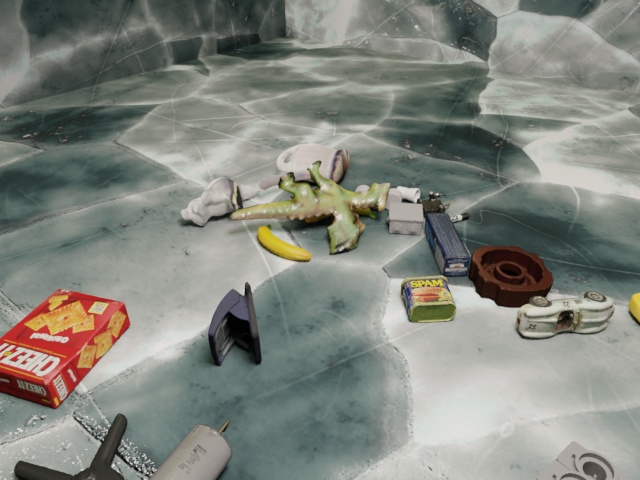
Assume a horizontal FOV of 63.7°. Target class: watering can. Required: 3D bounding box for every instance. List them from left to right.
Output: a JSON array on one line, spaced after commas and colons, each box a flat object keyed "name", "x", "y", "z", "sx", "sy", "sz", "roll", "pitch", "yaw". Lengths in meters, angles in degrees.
[{"name": "watering can", "x": -0.034, "y": -0.218, "z": 1.575, "sx": 0.224, "sy": 0.102, "sz": 0.355, "roll": 10, "pitch": 33, "yaw": 14}]

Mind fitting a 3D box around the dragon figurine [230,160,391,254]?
[{"name": "dragon figurine", "x": 0.004, "y": -0.066, "z": 1.320, "sx": 0.414, "sy": 0.119, "sz": 0.246, "roll": -29, "pitch": 61, "yaw": -22}]

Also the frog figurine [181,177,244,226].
[{"name": "frog figurine", "x": -0.295, "y": -0.102, "z": 1.392, "sx": 0.159, "sy": 0.123, "sz": 0.137, "roll": -9, "pitch": -1, "yaw": 2}]
